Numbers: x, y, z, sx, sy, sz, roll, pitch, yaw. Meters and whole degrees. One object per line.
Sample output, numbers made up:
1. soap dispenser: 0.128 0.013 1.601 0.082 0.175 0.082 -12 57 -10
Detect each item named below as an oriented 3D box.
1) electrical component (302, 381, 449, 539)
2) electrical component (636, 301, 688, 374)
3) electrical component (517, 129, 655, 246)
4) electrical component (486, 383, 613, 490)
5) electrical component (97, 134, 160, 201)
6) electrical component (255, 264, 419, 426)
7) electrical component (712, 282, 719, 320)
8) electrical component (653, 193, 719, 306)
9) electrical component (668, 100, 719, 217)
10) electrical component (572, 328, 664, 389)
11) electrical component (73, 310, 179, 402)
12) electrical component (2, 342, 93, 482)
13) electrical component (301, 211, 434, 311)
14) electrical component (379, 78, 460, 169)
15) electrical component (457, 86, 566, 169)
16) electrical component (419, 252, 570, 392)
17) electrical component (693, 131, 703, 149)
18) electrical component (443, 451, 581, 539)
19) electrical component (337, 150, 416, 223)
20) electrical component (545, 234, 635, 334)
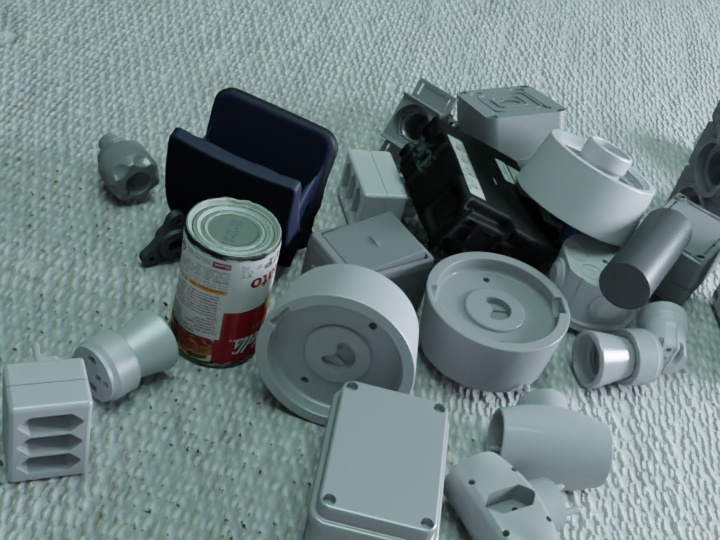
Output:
1. electrical component: 0.011 0.132 0.673 0.078 0.057 0.113 14 39 -2
2. electrical component: 0.242 0.054 0.858 0.040 0.040 0.046 14 45 -2
3. electrical component: 0.192 -0.075 0.888 0.108 0.060 0.108 25 22 -11
4. electrical component: 0.129 0.110 0.750 0.077 0.043 0.079 10 39 -7
5. electrical component: -0.194 -0.088 0.878 0.043 0.043 0.062 -14 46 -32
6. electrical component: -0.011 0.047 0.732 0.108 0.108 0.060 18 33 2
7. electrical component: 0.346 0.024 0.874 0.056 0.108 0.108 11 39 -10
8. electrical component: 0.279 -0.018 0.938 0.062 0.061 0.096 34 43 21
9. electrical component: 0.343 -0.090 0.974 0.062 0.150 0.089 4 40 -16
10. electrical component: 0.197 0.067 0.822 0.055 0.045 0.045 -1 42 -20
11. electrical component: -0.156 0.057 0.716 0.045 0.045 0.055 37 44 24
12. electrical component: -0.196 0.078 0.661 0.047 0.065 0.076 -4 42 -23
13. electrical component: 0.000 0.000 0.824 0.096 0.061 0.061 -15 48 -32
14. electrical component: 0.058 -0.130 0.989 0.042 0.081 0.064 36 14 22
15. electrical component: 0.138 -0.128 0.993 0.078 0.057 0.113 -7 23 -9
16. electrical component: 0.096 0.044 0.804 0.108 0.060 0.108 8 39 -7
17. electrical component: 0.414 -0.102 1.091 0.074 0.052 0.138 -18 49 -34
18. electrical component: 0.105 0.155 0.688 0.079 0.043 0.077 -10 45 -28
19. electrical component: 0.028 -0.064 0.921 0.077 0.047 0.065 1 41 -19
20. electrical component: 0.192 0.012 0.882 0.080 0.051 0.080 10 39 -8
